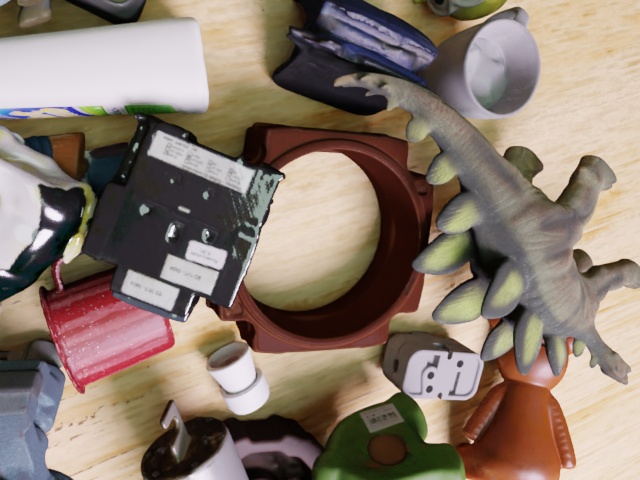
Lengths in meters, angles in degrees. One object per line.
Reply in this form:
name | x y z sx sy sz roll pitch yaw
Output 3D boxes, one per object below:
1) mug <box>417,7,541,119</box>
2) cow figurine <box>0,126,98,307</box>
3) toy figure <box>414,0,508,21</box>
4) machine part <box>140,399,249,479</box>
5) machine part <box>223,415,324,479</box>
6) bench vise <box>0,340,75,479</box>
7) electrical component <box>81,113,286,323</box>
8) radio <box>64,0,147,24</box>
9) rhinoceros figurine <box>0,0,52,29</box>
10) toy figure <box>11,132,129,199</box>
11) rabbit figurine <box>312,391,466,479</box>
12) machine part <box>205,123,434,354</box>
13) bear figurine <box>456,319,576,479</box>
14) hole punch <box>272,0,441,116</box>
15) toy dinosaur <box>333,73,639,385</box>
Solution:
mug | 0.142 -0.165 0.505 0.081 0.107 0.109 25 87 -25
cow figurine | -0.235 0.013 0.381 0.098 0.068 0.167 32 101 -25
toy figure | 0.127 -0.293 0.486 0.089 0.082 0.180 -22 106 -14
machine part | -0.088 0.243 0.462 0.079 0.079 0.243 -23 107 -15
machine part | -0.071 0.263 0.545 0.179 0.056 0.179 -4 102 -21
bench vise | -0.237 0.206 0.424 0.129 0.224 0.240 -9 135 -14
electrical component | -0.100 -0.010 0.392 0.115 0.058 0.134 24 95 -5
radio | -0.213 -0.259 0.363 0.229 0.073 0.131 23 94 -26
rhinoceros figurine | -0.187 -0.188 0.311 0.190 0.073 0.112 -29 112 -13
toy figure | -0.179 -0.052 0.433 0.154 0.058 0.064 9 93 -18
rabbit figurine | 0.054 0.261 0.510 0.159 0.121 0.170 -17 119 -25
machine part | -0.001 -0.002 0.497 0.201 0.087 0.201 1 100 -21
bear figurine | 0.232 0.188 0.629 0.120 0.131 0.196 10 65 10
hole punch | 0.031 -0.170 0.461 0.142 0.116 0.092 18 87 -24
toy dinosaur | 0.187 0.004 0.502 0.470 0.105 0.198 49 68 -22
